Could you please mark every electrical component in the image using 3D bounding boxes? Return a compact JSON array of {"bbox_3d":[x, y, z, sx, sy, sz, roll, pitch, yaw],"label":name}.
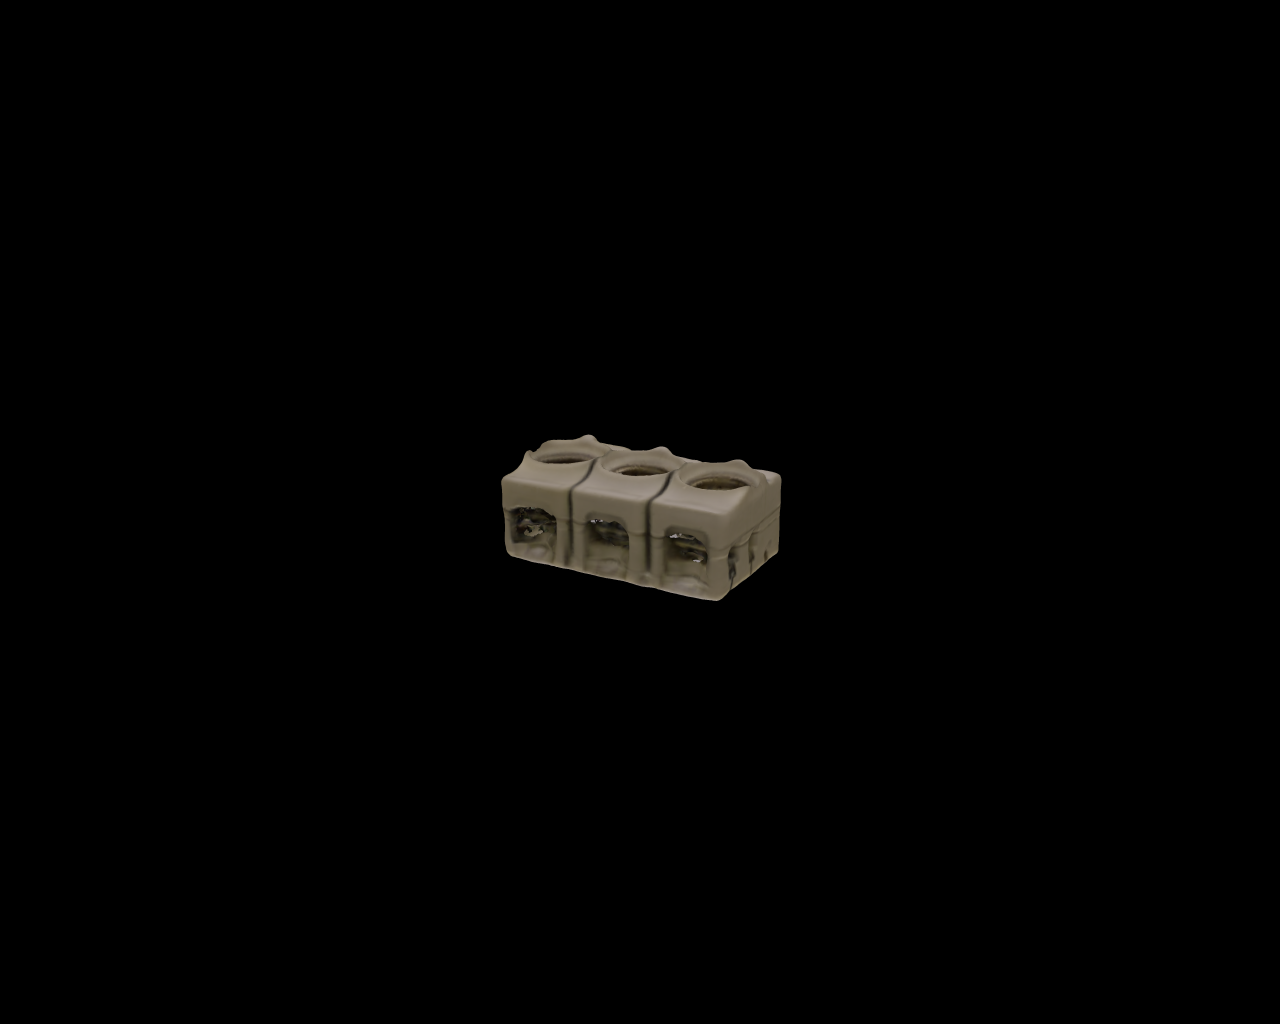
[{"bbox_3d":[0.001,-0.003,0.650,0.150,0.061,0.090,11,23,27],"label":"electrical component"}]
